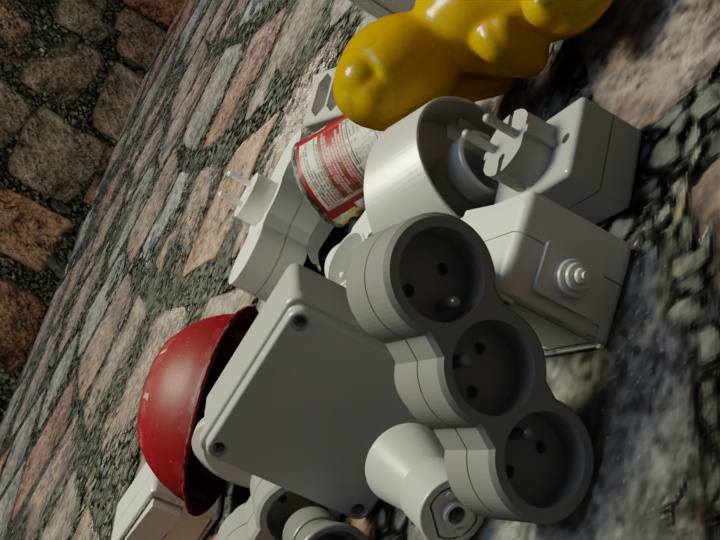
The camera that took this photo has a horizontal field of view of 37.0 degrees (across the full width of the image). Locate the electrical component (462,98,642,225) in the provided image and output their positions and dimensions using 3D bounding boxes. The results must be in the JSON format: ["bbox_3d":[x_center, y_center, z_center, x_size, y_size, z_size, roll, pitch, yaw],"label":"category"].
[{"bbox_3d":[0.088,-0.055,0.537,0.066,0.077,0.047,-33,35,56],"label":"electrical component"}]

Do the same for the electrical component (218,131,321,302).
[{"bbox_3d":[-0.069,-0.048,0.802,0.052,0.074,0.138,-39,27,57],"label":"electrical component"}]

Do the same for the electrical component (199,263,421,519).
[{"bbox_3d":[-0.018,0.069,0.605,0.108,0.109,0.056,-57,17,20],"label":"electrical component"}]

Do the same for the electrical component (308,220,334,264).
[{"bbox_3d":[-0.048,-0.045,0.905,0.108,0.060,0.108,-52,22,31],"label":"electrical component"}]

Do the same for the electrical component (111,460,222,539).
[{"bbox_3d":[-0.153,0.193,0.871,0.096,0.062,0.061,-54,21,26],"label":"electrical component"}]

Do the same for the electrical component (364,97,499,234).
[{"bbox_3d":[0.050,-0.043,0.594,0.064,0.099,0.099,-35,33,43],"label":"electrical component"}]

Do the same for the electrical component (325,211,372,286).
[{"bbox_3d":[0.000,0.000,0.739,0.079,0.044,0.077,14,78,64],"label":"electrical component"}]

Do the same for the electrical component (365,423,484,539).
[{"bbox_3d":[0.034,0.107,0.527,0.044,0.044,0.065,-63,24,2],"label":"electrical component"}]

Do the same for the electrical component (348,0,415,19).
[{"bbox_3d":[0.030,-0.262,0.910,0.056,0.109,0.108,-44,27,39],"label":"electrical component"}]

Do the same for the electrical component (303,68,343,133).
[{"bbox_3d":[0.015,-0.119,0.807,0.083,0.076,0.047,-9,60,47],"label":"electrical component"}]

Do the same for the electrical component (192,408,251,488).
[{"bbox_3d":[-0.071,0.111,0.736,0.080,0.080,0.051,-45,21,43],"label":"electrical component"}]

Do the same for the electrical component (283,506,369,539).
[{"bbox_3d":[-0.021,0.157,0.607,0.044,0.044,0.065,-66,14,-5],"label":"electrical component"}]

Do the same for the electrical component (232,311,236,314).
[{"bbox_3d":[-0.093,0.064,0.907,0.066,0.048,0.055,-58,27,16],"label":"electrical component"}]

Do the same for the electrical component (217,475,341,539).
[{"bbox_3d":[-0.065,0.171,0.681,0.138,0.052,0.073,-60,19,12],"label":"electrical component"}]

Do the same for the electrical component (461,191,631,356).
[{"bbox_3d":[0.080,0.002,0.507,0.096,0.062,0.061,-21,46,63],"label":"electrical component"}]

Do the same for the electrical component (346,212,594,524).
[{"bbox_3d":[0.039,0.045,0.467,0.052,0.138,0.074,-31,5,-26],"label":"electrical component"}]
